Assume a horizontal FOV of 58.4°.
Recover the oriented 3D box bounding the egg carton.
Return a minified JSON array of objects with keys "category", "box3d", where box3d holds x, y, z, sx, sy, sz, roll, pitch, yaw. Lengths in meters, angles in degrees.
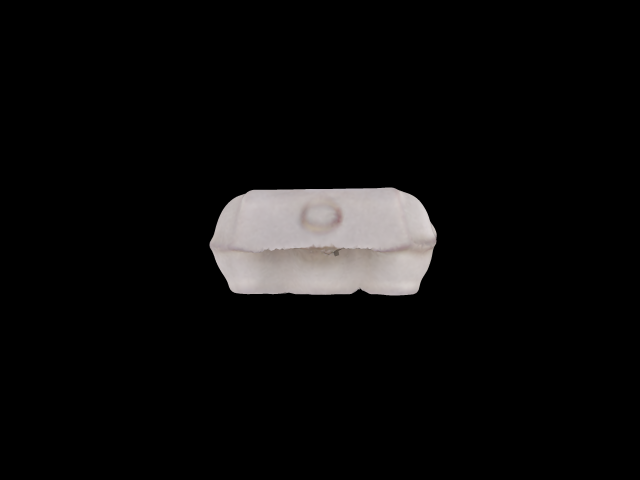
[{"category":"egg carton","box3d":[0.004,0.001,0.400,0.150,0.069,0.107,0,0,5]}]
